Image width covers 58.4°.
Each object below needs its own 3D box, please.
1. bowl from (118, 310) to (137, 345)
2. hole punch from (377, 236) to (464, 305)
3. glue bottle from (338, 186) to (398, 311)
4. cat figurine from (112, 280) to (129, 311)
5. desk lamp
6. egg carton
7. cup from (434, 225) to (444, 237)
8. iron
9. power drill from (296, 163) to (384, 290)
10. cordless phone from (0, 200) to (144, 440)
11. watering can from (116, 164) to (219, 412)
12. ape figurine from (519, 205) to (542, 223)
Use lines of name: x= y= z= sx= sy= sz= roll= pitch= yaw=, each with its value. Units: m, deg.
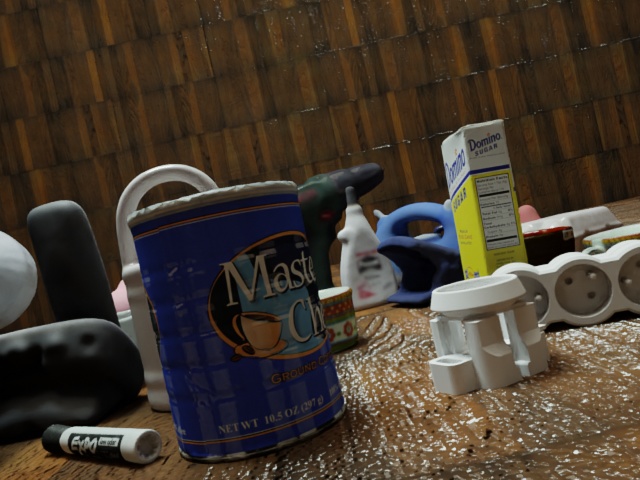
bowl: x=-0.190 y=0.114 z=0.649 sx=0.167 sy=0.075 sz=0.167 roll=-13 pitch=-1 yaw=0
hole punch: x=0.137 y=0.033 z=0.744 sx=0.101 sy=0.091 sz=0.108 roll=-12 pitch=-1 yaw=-20
glue bottle: x=0.058 y=0.009 z=0.811 sx=0.078 sy=0.173 sz=0.037 roll=-12 pitch=0 yaw=-20
cat figurine: x=-0.303 y=0.120 z=0.956 sx=0.128 sy=0.118 sz=0.067 roll=-13 pitch=0 yaw=-9
desk lamp: x=-0.377 y=0.084 z=0.600 sx=0.118 sy=0.213 sz=0.203 roll=-13 pitch=0 yaw=-9
egg carton: x=0.340 y=-0.001 z=0.795 sx=0.151 sy=0.069 sz=0.107 roll=-12 pitch=-1 yaw=-33
cup: x=0.255 y=0.007 z=0.963 sx=0.117 sy=0.095 sz=0.092 roll=-13 pitch=-1 yaw=24
iron: x=0.179 y=0.000 z=0.928 sx=0.119 sy=0.141 sz=0.257 roll=-12 pitch=-1 yaw=-38
power drill: x=0.008 y=0.003 z=0.862 sx=0.230 sy=0.208 sz=0.075 roll=-12 pitch=0 yaw=-13
cordless phone: x=-0.242 y=0.067 z=0.495 sx=0.147 sy=0.185 sz=0.094 roll=-13 pitch=0 yaw=1
watering can: x=-0.116 y=0.034 z=0.489 sx=0.101 sy=0.194 sz=0.172 roll=-12 pitch=-1 yaw=-27
ape figurine: x=0.338 y=-0.011 z=0.914 sx=0.077 sy=0.092 sz=0.076 roll=-13 pitch=0 yaw=20
